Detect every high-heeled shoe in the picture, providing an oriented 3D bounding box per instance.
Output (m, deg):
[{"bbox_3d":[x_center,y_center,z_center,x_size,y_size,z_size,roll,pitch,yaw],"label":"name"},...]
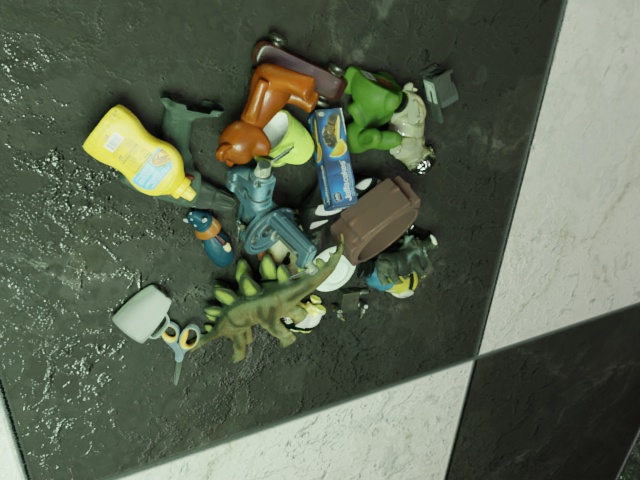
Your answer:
[{"bbox_3d":[0.065,-0.076,1.195,0.248,0.086,0.145,4,101,-36],"label":"high-heeled shoe"}]

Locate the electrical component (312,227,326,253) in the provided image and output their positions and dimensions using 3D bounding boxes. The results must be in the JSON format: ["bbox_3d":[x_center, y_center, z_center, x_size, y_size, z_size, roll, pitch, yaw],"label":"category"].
[{"bbox_3d":[-0.003,-0.004,1.227,0.021,0.094,0.063,6,121,12],"label":"electrical component"}]

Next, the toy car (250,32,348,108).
[{"bbox_3d":[-0.039,-0.326,1.037,0.202,0.053,0.089,15,114,-30],"label":"toy car"}]

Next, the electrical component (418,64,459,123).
[{"bbox_3d":[0.268,-0.324,1.199,0.048,0.075,0.119,-32,124,-10],"label":"electrical component"}]

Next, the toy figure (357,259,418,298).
[{"bbox_3d":[0.181,0.093,1.388,0.180,0.082,0.089,25,97,-34],"label":"toy figure"}]

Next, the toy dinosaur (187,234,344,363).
[{"bbox_3d":[-0.119,0.135,1.158,0.471,0.105,0.198,-28,115,18],"label":"toy dinosaur"}]

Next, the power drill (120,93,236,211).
[{"bbox_3d":[-0.244,-0.160,1.007,0.232,0.086,0.207,8,120,-30],"label":"power drill"}]

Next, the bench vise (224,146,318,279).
[{"bbox_3d":[-0.082,-0.036,1.019,0.129,0.241,0.223,-26,153,-43],"label":"bench vise"}]

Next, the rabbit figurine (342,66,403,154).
[{"bbox_3d":[0.106,-0.248,1.119,0.121,0.159,0.170,-7,136,-38],"label":"rabbit figurine"}]

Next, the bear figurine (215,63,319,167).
[{"bbox_3d":[-0.098,-0.209,0.959,0.132,0.120,0.195,22,87,4],"label":"bear figurine"}]

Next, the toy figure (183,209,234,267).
[{"bbox_3d":[-0.227,-0.010,1.108,0.064,0.058,0.154,-16,130,6],"label":"toy figure"}]

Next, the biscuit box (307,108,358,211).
[{"bbox_3d":[0.026,-0.163,1.098,0.059,0.063,0.202,-10,88,-18],"label":"biscuit box"}]

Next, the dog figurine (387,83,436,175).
[{"bbox_3d":[0.213,-0.244,1.213,0.190,0.121,0.172,11,115,-49],"label":"dog figurine"}]

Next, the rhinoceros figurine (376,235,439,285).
[{"bbox_3d":[0.214,0.045,1.317,0.190,0.073,0.112,-20,92,-30],"label":"rhinoceros figurine"}]

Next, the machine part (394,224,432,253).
[{"bbox_3d":[0.240,-0.011,1.389,0.139,0.039,0.084,17,102,-34],"label":"machine part"}]

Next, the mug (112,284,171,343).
[{"bbox_3d":[-0.355,0.154,1.117,0.107,0.081,0.109,-50,125,-8],"label":"mug"}]

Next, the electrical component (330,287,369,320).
[{"bbox_3d":[0.080,0.166,1.393,0.102,0.045,0.078,0,118,-30],"label":"electrical component"}]

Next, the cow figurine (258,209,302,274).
[{"bbox_3d":[-0.071,0.021,1.203,0.127,0.086,0.194,-9,117,-24],"label":"cow figurine"}]

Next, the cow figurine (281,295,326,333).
[{"bbox_3d":[-0.075,0.179,1.302,0.167,0.068,0.098,12,116,-33],"label":"cow figurine"}]

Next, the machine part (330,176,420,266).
[{"bbox_3d":[0.127,-0.038,1.218,0.201,0.087,0.201,-38,163,-7],"label":"machine part"}]
